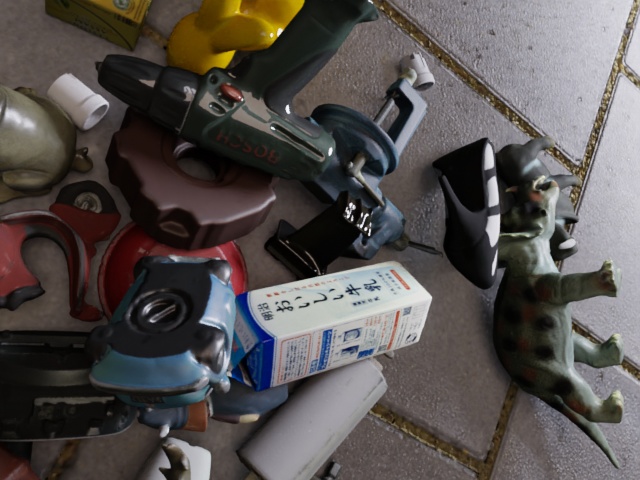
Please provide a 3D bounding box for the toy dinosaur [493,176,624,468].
[{"bbox_3d":[0.300,0.122,0.724,0.131,0.192,0.404,-21,108,-54],"label":"toy dinosaur"}]

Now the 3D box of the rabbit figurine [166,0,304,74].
[{"bbox_3d":[-0.090,-0.235,0.596,0.173,0.162,0.121,-34,110,-8],"label":"rabbit figurine"}]

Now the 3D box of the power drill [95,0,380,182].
[{"bbox_3d":[-0.060,-0.170,0.497,0.232,0.086,0.207,30,101,-19],"label":"power drill"}]

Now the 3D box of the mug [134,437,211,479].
[{"bbox_3d":[-0.137,0.253,0.519,0.109,0.081,0.107,21,65,-7],"label":"mug"}]

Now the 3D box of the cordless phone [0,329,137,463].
[{"bbox_3d":[-0.246,0.178,0.493,0.146,0.089,0.184,7,90,-25],"label":"cordless phone"}]

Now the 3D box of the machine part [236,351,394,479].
[{"bbox_3d":[-0.006,0.197,0.594,0.243,0.079,0.079,-43,101,-24],"label":"machine part"}]

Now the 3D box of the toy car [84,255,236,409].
[{"bbox_3d":[-0.128,0.088,0.473,0.109,0.102,0.162,2,37,0],"label":"toy car"}]

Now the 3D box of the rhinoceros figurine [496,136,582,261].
[{"bbox_3d":[0.327,-0.060,0.796,0.112,0.073,0.190,-34,97,-27],"label":"rhinoceros figurine"}]

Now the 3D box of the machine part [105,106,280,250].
[{"bbox_3d":[-0.127,-0.076,0.559,0.179,0.056,0.179,14,56,-21],"label":"machine part"}]

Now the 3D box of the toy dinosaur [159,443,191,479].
[{"bbox_3d":[-0.194,0.330,0.372,0.105,0.198,0.471,31,89,26],"label":"toy dinosaur"}]

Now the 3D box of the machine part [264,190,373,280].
[{"bbox_3d":[-0.001,-0.002,0.599,0.084,0.139,0.039,50,39,-8],"label":"machine part"}]

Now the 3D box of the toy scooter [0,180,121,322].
[{"bbox_3d":[-0.270,0.024,0.498,0.184,0.075,0.135,-16,89,-31],"label":"toy scooter"}]

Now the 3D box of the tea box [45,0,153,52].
[{"bbox_3d":[-0.217,-0.306,0.577,0.098,0.068,0.169,21,75,-21],"label":"tea box"}]

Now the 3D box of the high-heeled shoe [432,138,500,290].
[{"bbox_3d":[0.204,-0.044,0.695,0.145,0.086,0.249,63,33,-9],"label":"high-heeled shoe"}]

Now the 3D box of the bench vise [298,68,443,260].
[{"bbox_3d":[0.069,-0.101,0.657,0.223,0.129,0.240,38,72,-18],"label":"bench vise"}]

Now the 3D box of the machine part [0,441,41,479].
[{"bbox_3d":[-0.291,0.249,0.358,0.201,0.201,0.087,-41,94,13],"label":"machine part"}]

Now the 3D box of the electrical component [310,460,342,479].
[{"bbox_3d":[-0.015,0.286,0.606,0.063,0.021,0.094,39,69,-15],"label":"electrical component"}]

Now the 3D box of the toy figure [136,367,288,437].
[{"bbox_3d":[-0.111,0.166,0.559,0.154,0.064,0.057,-8,124,-22],"label":"toy figure"}]

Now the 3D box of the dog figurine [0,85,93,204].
[{"bbox_3d":[-0.277,-0.107,0.449,0.172,0.191,0.121,0,82,-27],"label":"dog figurine"}]
